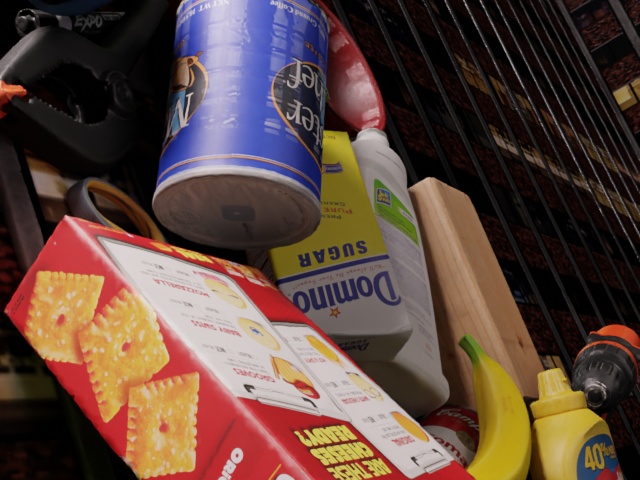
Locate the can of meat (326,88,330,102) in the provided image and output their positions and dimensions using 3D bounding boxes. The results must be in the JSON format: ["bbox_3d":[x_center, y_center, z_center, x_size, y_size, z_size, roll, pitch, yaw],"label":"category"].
[{"bbox_3d":[-0.045,-0.127,0.800,0.102,0.084,0.057,64,5,-68],"label":"can of meat"}]

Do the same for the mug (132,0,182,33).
[{"bbox_3d":[-0.095,-0.197,0.805,0.081,0.093,0.117,34,3,-35],"label":"mug"}]

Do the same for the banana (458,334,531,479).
[{"bbox_3d":[0.117,0.142,0.744,0.069,0.037,0.197,30,27,-6],"label":"banana"}]

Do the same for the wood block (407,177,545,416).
[{"bbox_3d":[0.115,0.061,0.929,0.090,0.090,0.206,19,46,-57],"label":"wood block"}]

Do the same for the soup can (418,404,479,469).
[{"bbox_3d":[0.085,0.167,0.777,0.068,0.069,0.102,61,25,4],"label":"soup can"}]

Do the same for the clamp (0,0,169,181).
[{"bbox_3d":[-0.131,-0.078,0.675,0.209,0.036,0.164,-26,94,-63],"label":"clamp"}]

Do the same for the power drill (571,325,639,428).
[{"bbox_3d":[0.227,0.172,0.916,0.057,0.188,0.184,21,14,19],"label":"power drill"}]

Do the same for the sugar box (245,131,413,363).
[{"bbox_3d":[-0.005,0.001,0.743,0.093,0.048,0.176,0,53,-26],"label":"sugar box"}]

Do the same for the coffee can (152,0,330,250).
[{"bbox_3d":[-0.047,-0.078,0.674,0.102,0.103,0.140,32,53,-46],"label":"coffee can"}]

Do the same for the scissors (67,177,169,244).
[{"bbox_3d":[-0.082,0.039,0.663,0.201,0.016,0.096,44,30,-30],"label":"scissors"}]

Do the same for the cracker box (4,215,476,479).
[{"bbox_3d":[-0.034,0.086,0.537,0.214,0.072,0.164,42,13,33],"label":"cracker box"}]

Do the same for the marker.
[{"bbox_3d":[-0.162,-0.144,0.713,0.020,0.020,0.121,60,24,2],"label":"marker"}]

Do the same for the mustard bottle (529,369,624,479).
[{"bbox_3d":[0.194,0.189,0.782,0.096,0.058,0.191,5,67,-51],"label":"mustard bottle"}]

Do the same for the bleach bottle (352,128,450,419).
[{"bbox_3d":[0.048,0.012,0.853,0.102,0.068,0.251,40,37,-36],"label":"bleach bottle"}]

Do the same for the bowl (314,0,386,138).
[{"bbox_3d":[-0.007,-0.151,0.976,0.162,0.055,0.162,44,29,-32],"label":"bowl"}]

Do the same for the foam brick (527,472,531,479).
[{"bbox_3d":[0.143,0.203,0.835,0.051,0.078,0.053,23,42,-48],"label":"foam brick"}]
